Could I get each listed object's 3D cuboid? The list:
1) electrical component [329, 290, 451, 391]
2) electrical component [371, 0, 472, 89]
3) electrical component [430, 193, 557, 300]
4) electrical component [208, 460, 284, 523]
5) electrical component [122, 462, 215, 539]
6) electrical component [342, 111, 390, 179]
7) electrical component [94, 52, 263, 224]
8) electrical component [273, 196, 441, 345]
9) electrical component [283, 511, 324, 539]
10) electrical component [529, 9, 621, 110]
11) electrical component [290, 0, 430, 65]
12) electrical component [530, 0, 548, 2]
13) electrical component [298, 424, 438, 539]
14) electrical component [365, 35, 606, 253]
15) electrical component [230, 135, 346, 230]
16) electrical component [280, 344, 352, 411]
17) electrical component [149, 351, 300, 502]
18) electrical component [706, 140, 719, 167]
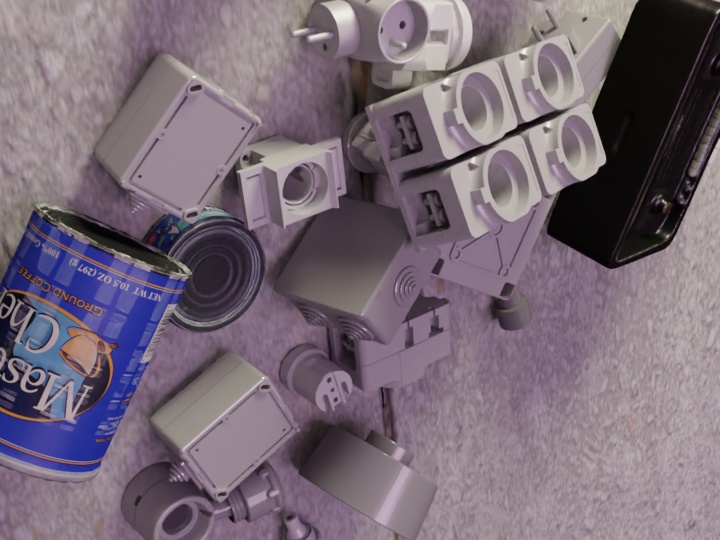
[{"bbox_3d":[0.025,0.056,0.861,0.089,0.050,0.055,-22,122,-30],"label":"electrical component"},{"bbox_3d":[0.042,-0.170,0.769,0.057,0.058,0.078,-7,114,-33],"label":"electrical component"},{"bbox_3d":[0.091,-0.042,0.866,0.109,0.056,0.108,18,98,-42],"label":"electrical component"},{"bbox_3d":[-0.093,0.174,0.826,0.062,0.048,0.048,-22,122,-22],"label":"electrical component"},{"bbox_3d":[-0.139,0.176,0.787,0.055,0.047,0.055,-17,119,-32],"label":"electrical component"},{"bbox_3d":[0.019,-0.090,0.787,0.066,0.055,0.048,38,84,-42],"label":"electrical component"},{"bbox_3d":[-0.121,-0.079,0.681,0.062,0.061,0.096,30,98,-43],"label":"electrical component"},{"bbox_3d":[0.000,0.000,0.783,0.099,0.100,0.048,-59,138,-18],"label":"electrical component"},{"bbox_3d":[-0.048,0.225,0.890,0.035,0.035,0.061,-35,125,-22],"label":"electrical component"},{"bbox_3d":[0.161,-0.177,0.867,0.083,0.047,0.075,-51,132,-8],"label":"electrical component"},{"bbox_3d":[-0.008,-0.163,0.718,0.079,0.077,0.044,-20,121,-30],"label":"electrical component"},{"bbox_3d":[0.133,-0.256,0.799,0.062,0.061,0.096,35,86,-42],"label":"electrical component"},{"bbox_3d":[0.012,0.164,0.865,0.108,0.108,0.060,39,78,-42],"label":"electrical component"},{"bbox_3d":[0.100,-0.097,0.773,0.186,0.060,0.105,-29,103,-44],"label":"electrical component"},{"bbox_3d":[-0.053,-0.063,0.736,0.081,0.064,0.042,-23,121,-30],"label":"electrical component"},{"bbox_3d":[-0.033,0.084,0.830,0.040,0.046,0.040,-17,119,-32],"label":"electrical component"},{"bbox_3d":[-0.105,0.115,0.777,0.096,0.061,0.061,-41,130,-17],"label":"electrical component"},{"bbox_3d":[0.311,-0.151,0.997,0.056,0.050,0.089,23,94,-43],"label":"electrical component"}]
